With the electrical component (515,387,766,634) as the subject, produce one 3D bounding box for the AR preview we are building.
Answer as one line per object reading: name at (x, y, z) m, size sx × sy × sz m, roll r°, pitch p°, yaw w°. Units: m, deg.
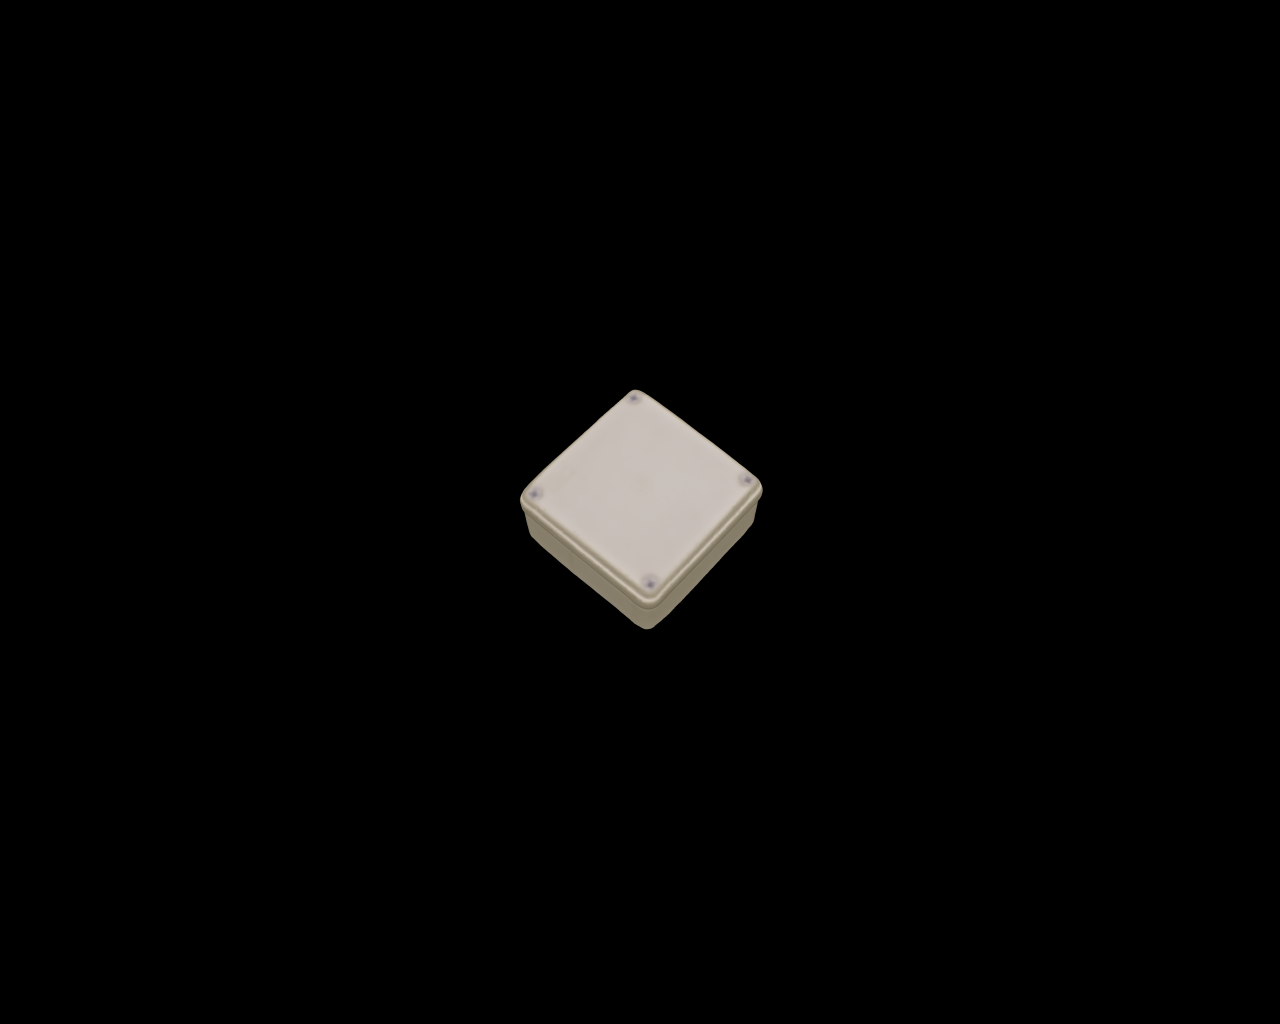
electrical component at (0.001, -0.003, 0.650) m, size 0.109 × 0.109 × 0.056 m, roll 38°, pitch -21°, yaw 18°
